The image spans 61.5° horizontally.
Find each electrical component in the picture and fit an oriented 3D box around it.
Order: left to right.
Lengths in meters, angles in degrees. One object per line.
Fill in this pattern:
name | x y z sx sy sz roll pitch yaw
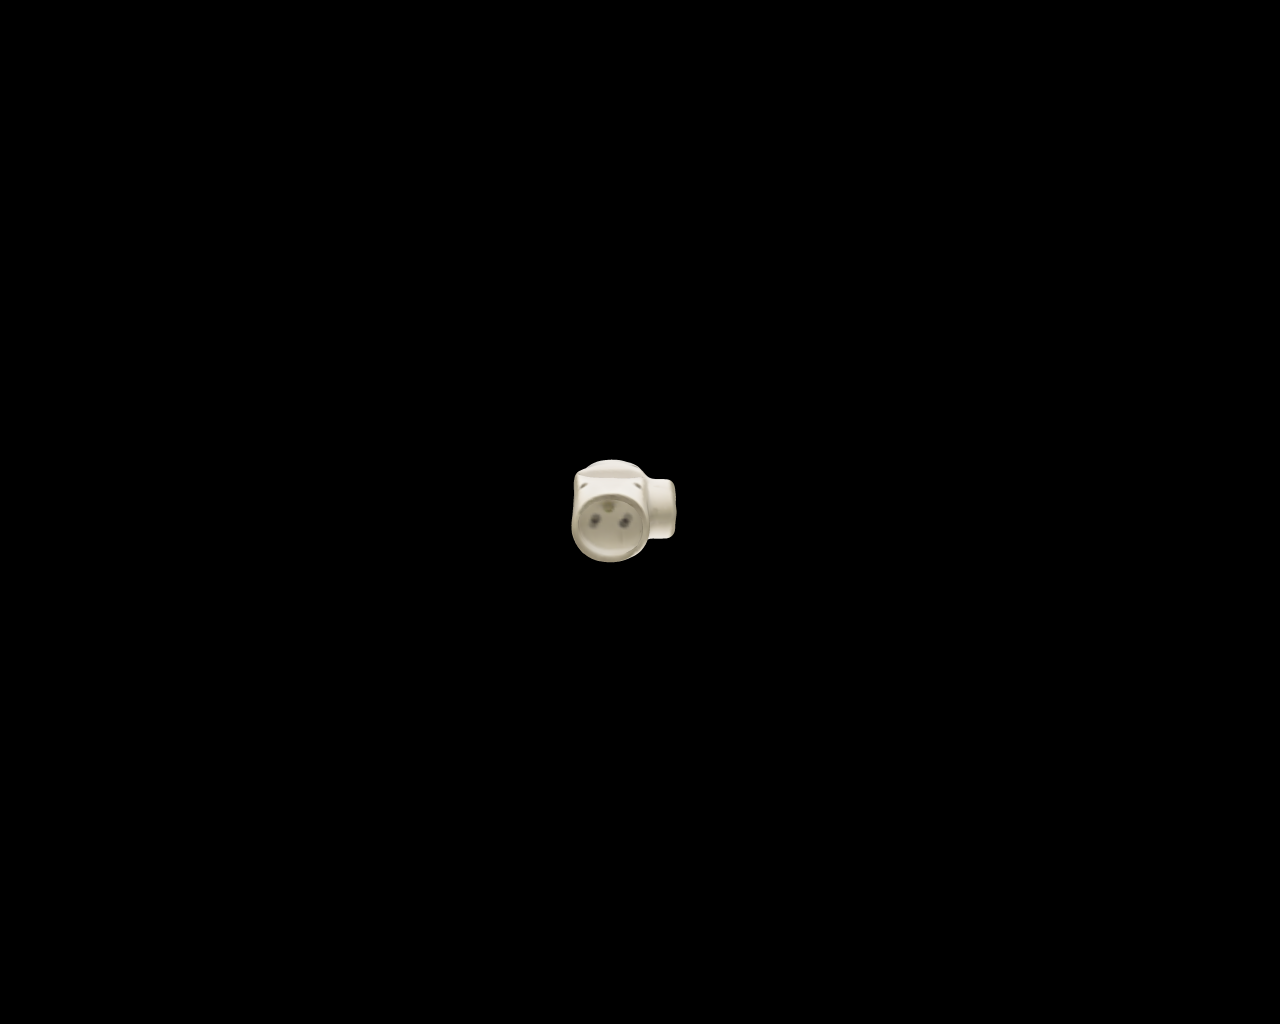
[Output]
electrical component | 0.001 -0.003 0.650 0.079 0.043 0.077 0 17 0
